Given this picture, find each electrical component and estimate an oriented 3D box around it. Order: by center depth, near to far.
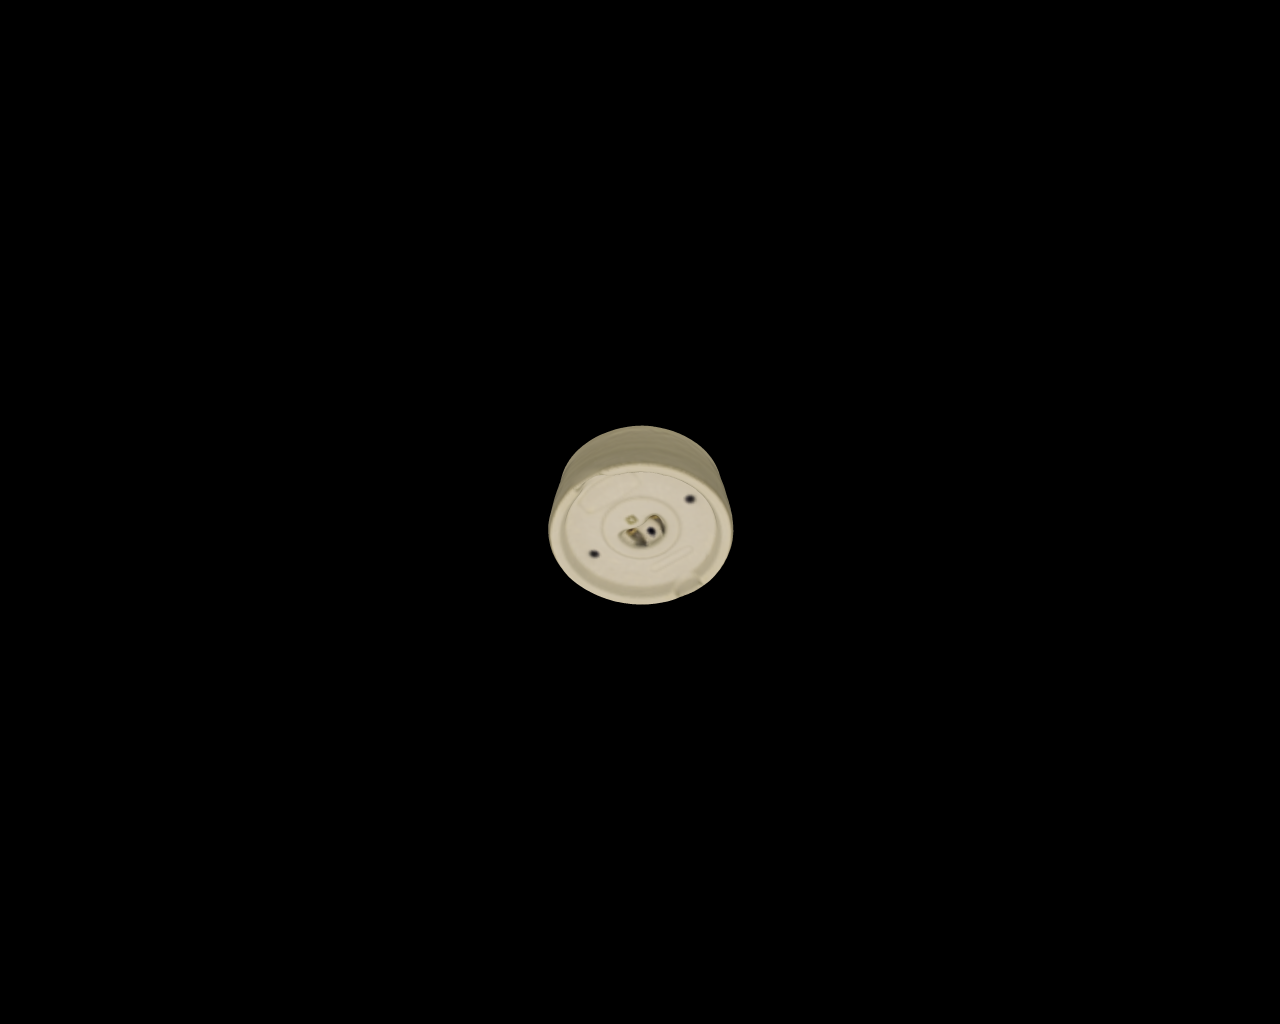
[{"bbox_3d":[0.001,-0.003,0.650,0.108,0.108,0.060,0,37,0],"label":"electrical component"}]
